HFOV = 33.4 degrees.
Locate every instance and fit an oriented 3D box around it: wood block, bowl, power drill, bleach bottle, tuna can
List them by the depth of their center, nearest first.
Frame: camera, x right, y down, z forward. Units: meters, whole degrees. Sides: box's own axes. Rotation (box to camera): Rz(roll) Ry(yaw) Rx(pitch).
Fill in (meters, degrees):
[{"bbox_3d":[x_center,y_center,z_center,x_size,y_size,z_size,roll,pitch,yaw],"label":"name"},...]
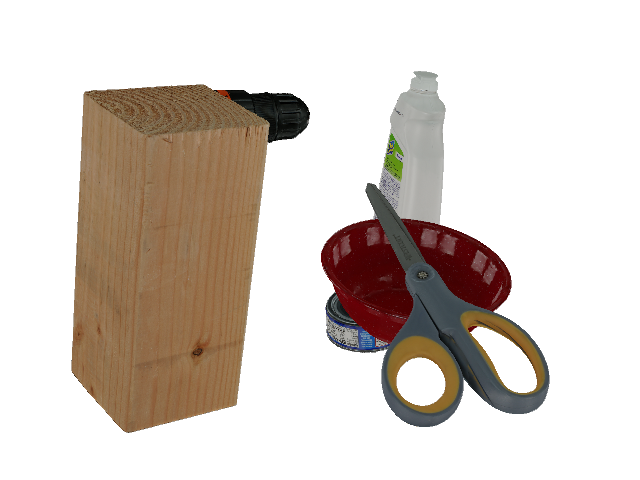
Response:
[{"bbox_3d":[-0.103,0.010,0.707,0.090,0.206,0.090,-9,29,-35],"label":"wood block"},{"bbox_3d":[0.078,0.044,0.908,0.162,0.055,0.162,5,30,-3],"label":"bowl"},{"bbox_3d":[-0.099,-0.037,0.923,0.184,0.188,0.057,-5,20,-19],"label":"power drill"},{"bbox_3d":[0.048,0.079,1.103,0.086,0.034,0.086,-3,28,1],"label":"tuna can"},{"bbox_3d":[0.108,-0.069,1.242,0.068,0.251,0.103,-2,23,-22],"label":"bleach bottle"}]

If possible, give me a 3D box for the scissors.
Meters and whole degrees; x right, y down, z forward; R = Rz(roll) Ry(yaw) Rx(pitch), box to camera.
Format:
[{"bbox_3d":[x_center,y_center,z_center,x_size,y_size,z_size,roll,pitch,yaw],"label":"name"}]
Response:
[{"bbox_3d":[0.047,0.036,0.613,0.096,0.016,0.202,-25,45,-21],"label":"scissors"}]
